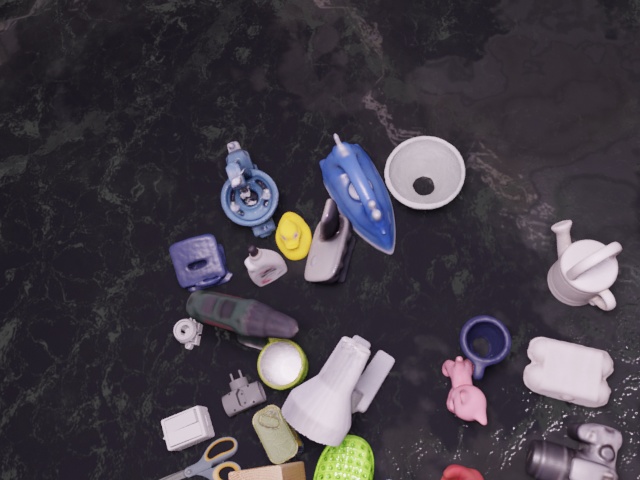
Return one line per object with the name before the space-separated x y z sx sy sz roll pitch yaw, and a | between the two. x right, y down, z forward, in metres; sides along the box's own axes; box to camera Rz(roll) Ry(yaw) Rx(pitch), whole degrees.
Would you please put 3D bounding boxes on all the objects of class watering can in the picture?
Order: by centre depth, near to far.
watering can | 0.482 0.046 1.048 0.172 0.194 0.101 40 81 19

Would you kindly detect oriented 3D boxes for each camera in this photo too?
camera | 0.435 0.379 0.988 0.136 0.101 0.143 15 74 14

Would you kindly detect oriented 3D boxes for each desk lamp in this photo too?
desk lamp | 0.037 0.261 1.032 0.117 0.214 0.203 29 78 18

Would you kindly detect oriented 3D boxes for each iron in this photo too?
iron | 0.088 -0.099 1.189 0.118 0.141 0.258 -27 69 -1

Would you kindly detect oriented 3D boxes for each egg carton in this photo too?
egg carton | 0.454 0.242 1.050 0.150 0.069 0.107 11 73 12

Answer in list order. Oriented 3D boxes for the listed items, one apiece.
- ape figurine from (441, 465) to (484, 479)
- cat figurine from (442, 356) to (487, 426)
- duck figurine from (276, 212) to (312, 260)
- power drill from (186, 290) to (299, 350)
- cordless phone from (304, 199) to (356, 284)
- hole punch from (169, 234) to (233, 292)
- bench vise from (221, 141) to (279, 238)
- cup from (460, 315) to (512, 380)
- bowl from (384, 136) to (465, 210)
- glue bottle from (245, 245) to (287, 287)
ape figurine | 0.253 0.434 1.002 0.076 0.092 0.078 -12 69 5
cat figurine | 0.264 0.274 1.042 0.067 0.118 0.128 -9 70 6
duck figurine | -0.062 -0.017 1.214 0.077 0.086 0.104 -12 69 5
power drill | -0.131 0.158 1.097 0.229 0.209 0.076 13 73 13
cordless phone | 0.010 0.004 1.142 0.094 0.185 0.147 8 72 12
hole punch | -0.253 0.049 1.217 0.108 0.091 0.101 -17 69 3
bench vise | -0.172 -0.121 1.196 0.121 0.220 0.207 -38 69 -5
cup | 0.303 0.208 1.072 0.091 0.095 0.118 12 73 13
bowl | 0.221 -0.131 1.216 0.167 0.075 0.167 -3 70 8
glue bottle | -0.118 0.045 1.154 0.078 0.173 0.037 -34 69 -4
